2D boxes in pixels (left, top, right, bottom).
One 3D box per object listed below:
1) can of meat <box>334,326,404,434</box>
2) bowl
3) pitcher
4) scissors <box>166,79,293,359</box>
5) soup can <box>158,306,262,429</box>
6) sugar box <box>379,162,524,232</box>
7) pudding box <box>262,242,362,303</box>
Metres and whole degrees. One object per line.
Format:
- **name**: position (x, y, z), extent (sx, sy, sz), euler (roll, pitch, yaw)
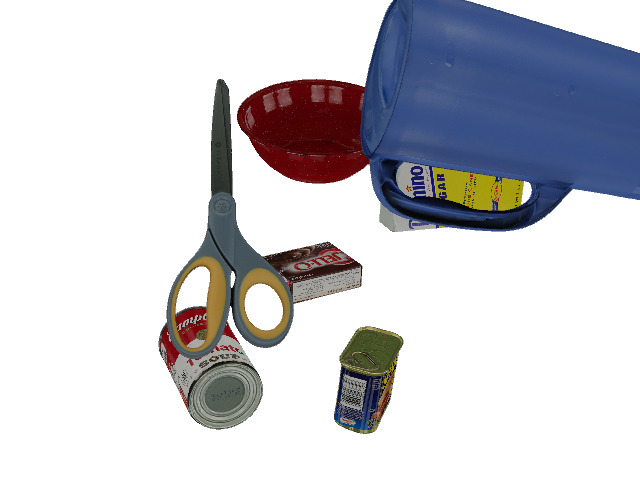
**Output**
- **can of meat**: position (0.054, 0.160, 1.225), extent (0.057, 0.084, 0.102), euler (14, 25, 13)
- **bowl**: position (-0.003, -0.103, 1.075), extent (0.162, 0.055, 0.162), euler (1, 34, -1)
- **pitcher**: position (0.156, -0.094, 0.815), extent (0.242, 0.145, 0.149), euler (12, -45, -9)
- **scissors**: position (-0.052, -0.011, 0.752), extent (0.096, 0.201, 0.016), euler (15, -14, -3)
- **soup can**: position (-0.097, 0.111, 0.935), extent (0.068, 0.068, 0.102), euler (0, 24, -23)
- **sugar box**: position (0.162, -0.064, 1.302), extent (0.176, 0.093, 0.048), euler (-7, 24, -22)
- **pudding box**: position (-0.013, 0.043, 1.448), extent (0.113, 0.039, 0.090), euler (-15, 27, -26)
